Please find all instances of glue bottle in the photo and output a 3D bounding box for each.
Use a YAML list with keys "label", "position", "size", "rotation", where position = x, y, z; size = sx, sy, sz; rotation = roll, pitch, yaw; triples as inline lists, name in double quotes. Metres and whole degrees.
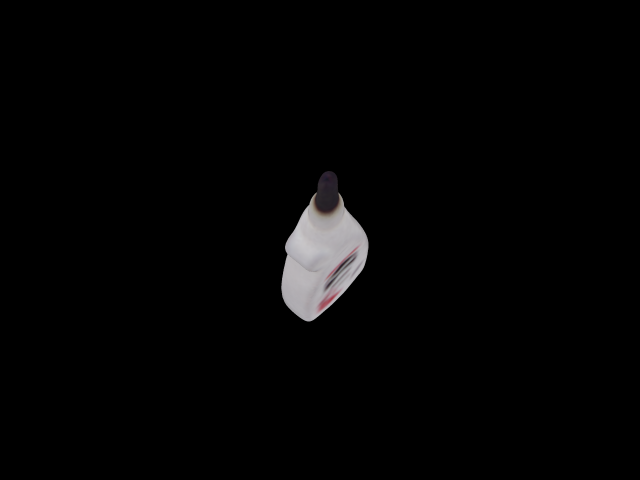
- label: "glue bottle"
  position: [0.004, 0.001, 0.400]
  size: [0.037, 0.173, 0.078]
  rotation: [36, 71, 15]
